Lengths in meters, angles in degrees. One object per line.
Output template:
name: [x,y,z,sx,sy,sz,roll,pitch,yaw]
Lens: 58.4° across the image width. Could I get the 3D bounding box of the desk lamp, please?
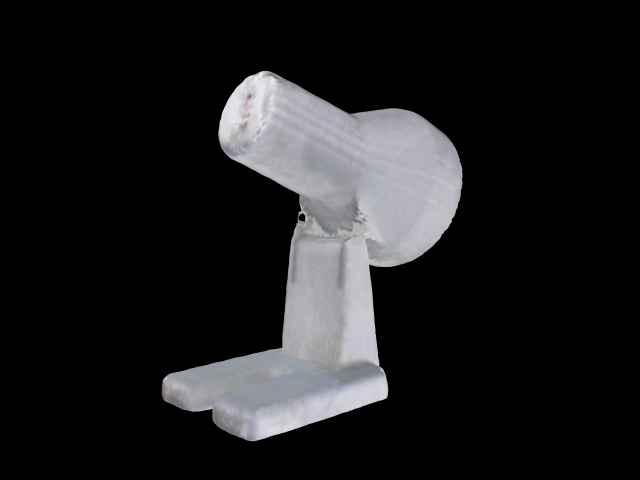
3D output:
desk lamp: [0.004,0.001,0.400,0.117,0.213,0.204,2,3,43]
